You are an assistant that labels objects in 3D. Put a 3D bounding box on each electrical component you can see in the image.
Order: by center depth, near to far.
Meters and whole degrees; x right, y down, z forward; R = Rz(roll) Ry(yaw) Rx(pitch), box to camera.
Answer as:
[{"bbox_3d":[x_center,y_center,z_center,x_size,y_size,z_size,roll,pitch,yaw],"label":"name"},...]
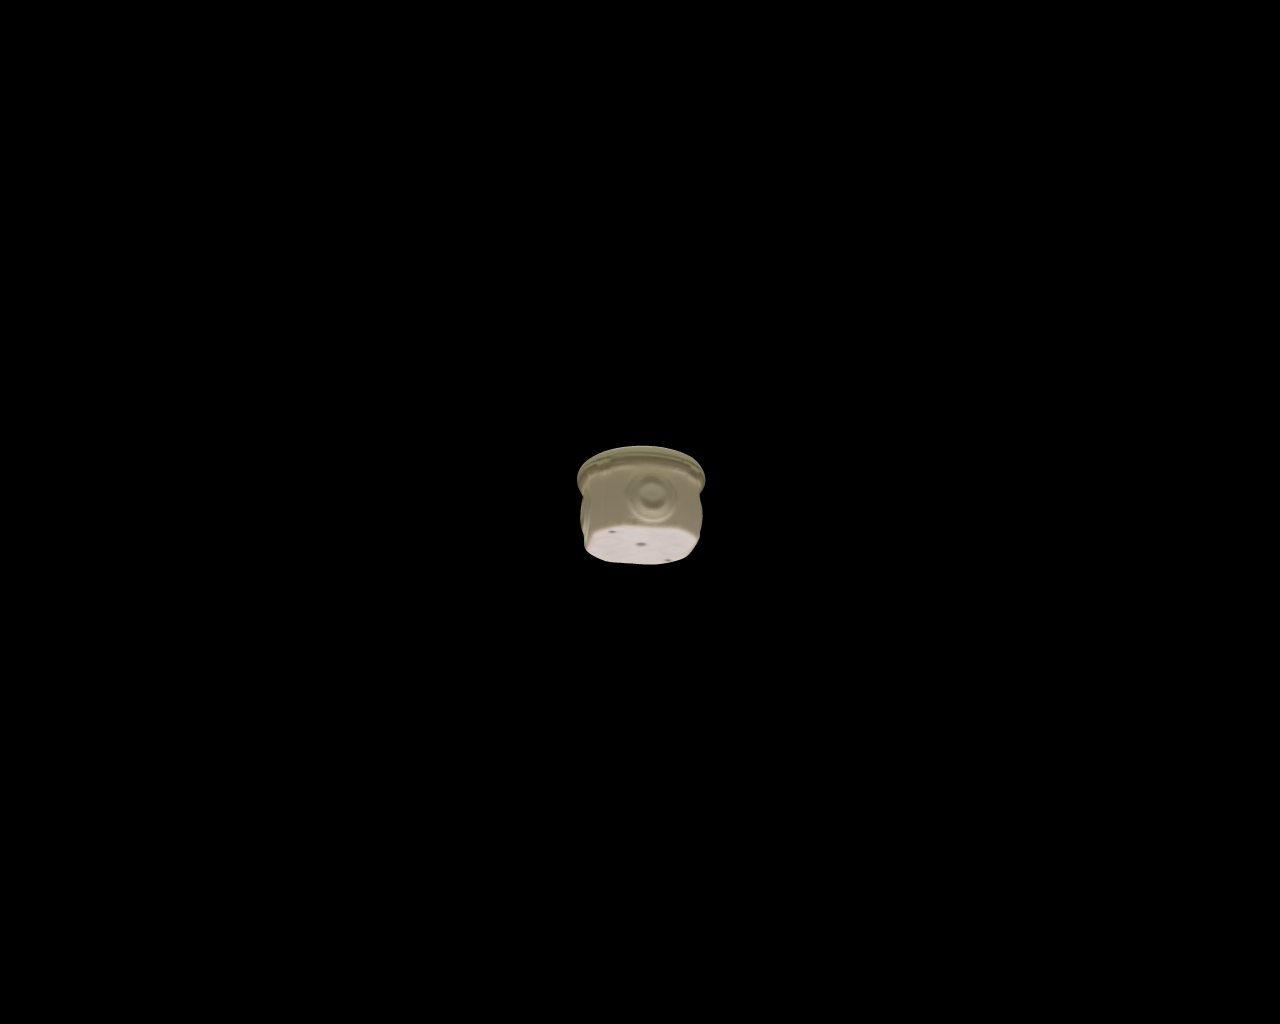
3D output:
[{"bbox_3d":[0.001,-0.003,0.650,0.080,0.051,0.080,0,-23,0],"label":"electrical component"}]
